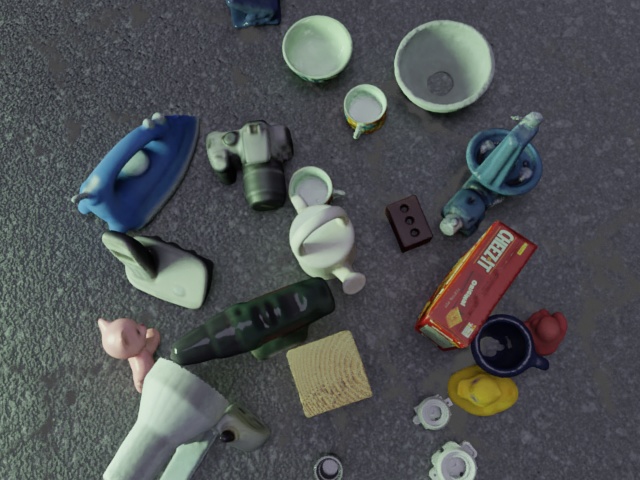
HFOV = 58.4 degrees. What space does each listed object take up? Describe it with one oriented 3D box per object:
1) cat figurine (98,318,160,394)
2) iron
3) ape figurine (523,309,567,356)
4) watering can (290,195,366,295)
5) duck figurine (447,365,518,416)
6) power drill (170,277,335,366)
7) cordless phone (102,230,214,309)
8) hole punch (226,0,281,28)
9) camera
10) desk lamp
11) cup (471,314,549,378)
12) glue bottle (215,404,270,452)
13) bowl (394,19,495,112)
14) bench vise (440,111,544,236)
[{"bbox_3d":[-0.293,0.175,0.896,0.067,0.118,0.128,-25,77,-1],"label":"cat figurine"},{"bbox_3d":[-0.303,-0.134,0.953,0.118,0.141,0.258,35,82,11],"label":"iron"},{"bbox_3d":[0.342,0.138,0.874,0.077,0.092,0.076,4,78,5],"label":"ape figurine"},{"bbox_3d":[0.010,0.002,0.875,0.172,0.194,0.101,34,82,11],"label":"watering can"},{"bbox_3d":[0.249,0.228,0.863,0.104,0.086,0.077,5,78,5],"label":"duck figurine"},{"bbox_3d":[-0.085,0.129,0.845,0.229,0.208,0.075,-25,77,-2],"label":"power drill"},{"bbox_3d":[-0.251,0.040,0.889,0.147,0.185,0.094,17,79,8],"label":"cordless phone"},{"bbox_3d":[-0.121,-0.455,1.038,0.101,0.091,0.108,-7,77,3],"label":"hole punch"},{"bbox_3d":[-0.113,-0.121,0.958,0.143,0.101,0.137,-9,77,2],"label":"camera"},{"bbox_3d":[-0.213,0.277,0.819,0.118,0.213,0.203,29,81,10],"label":"desk lamp"},{"bbox_3d":[0.281,0.167,0.870,0.117,0.095,0.092,23,80,9],"label":"cup"},{"bbox_3d":[-0.121,0.278,0.833,0.078,0.173,0.037,39,83,11],"label":"glue bottle"},{"bbox_3d":[0.210,-0.286,0.986,0.167,0.075,0.167,-1,77,4],"label":"bowl"},{"bbox_3d":[0.270,-0.093,0.864,0.121,0.220,0.207,22,80,9],"label":"bench vise"}]
